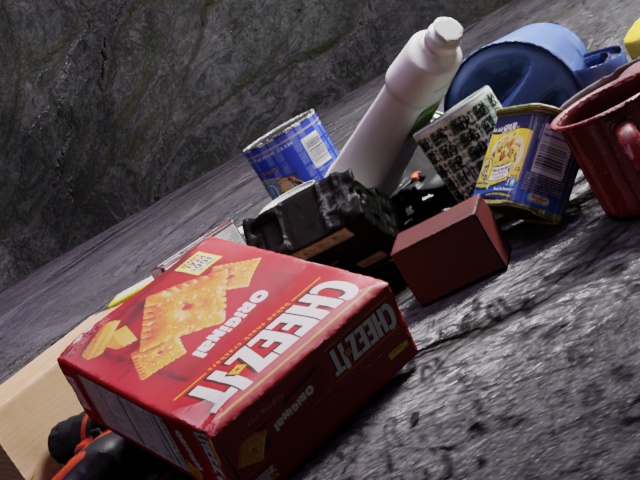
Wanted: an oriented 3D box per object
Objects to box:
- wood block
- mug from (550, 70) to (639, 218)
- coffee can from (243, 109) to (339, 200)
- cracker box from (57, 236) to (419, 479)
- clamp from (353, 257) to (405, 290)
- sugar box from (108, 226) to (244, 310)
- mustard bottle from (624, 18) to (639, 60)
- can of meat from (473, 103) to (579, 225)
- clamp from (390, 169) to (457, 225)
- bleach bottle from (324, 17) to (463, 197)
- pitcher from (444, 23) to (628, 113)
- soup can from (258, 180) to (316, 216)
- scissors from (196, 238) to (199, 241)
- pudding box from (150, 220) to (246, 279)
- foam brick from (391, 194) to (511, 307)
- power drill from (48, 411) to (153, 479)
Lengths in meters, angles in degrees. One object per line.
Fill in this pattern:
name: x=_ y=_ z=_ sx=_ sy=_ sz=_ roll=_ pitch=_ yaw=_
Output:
wood block: x=-0.243 y=0.154 z=1.019 sx=0.090 sy=0.091 sz=0.205 roll=-21 pitch=14 yaw=42
mug: x=0.225 y=-0.066 z=0.761 sx=0.093 sy=0.081 sz=0.117 roll=-28 pitch=11 yaw=15
coffee can: x=-0.016 y=-0.076 z=1.319 sx=0.103 sy=0.140 sz=0.103 roll=-30 pitch=11 yaw=6
cracker box: x=-0.065 y=0.080 z=0.754 sx=0.164 sy=0.072 sz=0.214 roll=-40 pitch=30 yaw=-27
clamp: x=-0.012 y=0.058 z=0.888 sx=0.210 sy=0.036 sz=0.164 roll=-11 pitch=16 yaw=25
sugar box: x=-0.119 y=0.061 z=1.100 sx=0.176 sy=0.093 sz=0.048 roll=-29 pitch=12 yaw=14
mustard bottle: x=0.391 y=-0.219 z=1.079 sx=0.096 sy=0.058 sz=0.192 roll=-31 pitch=11 yaw=-6
can of meat: x=0.169 y=-0.060 z=0.862 sx=0.102 sy=0.057 sz=0.084 roll=-167 pitch=95 yaw=-76
clamp: x=0.092 y=-0.035 z=1.114 sx=0.120 sy=0.039 sz=0.171 roll=-24 pitch=8 yaw=7
bleach bottle: x=0.078 y=-0.122 z=1.020 sx=0.102 sy=0.068 sz=0.251 roll=-49 pitch=-7 yaw=-35
pitcher: x=0.225 y=-0.159 z=1.098 sx=0.242 sy=0.149 sz=0.145 roll=-45 pitch=-23 yaw=-63
soup can: x=-0.007 y=0.001 z=1.039 sx=0.068 sy=0.102 sz=0.068 roll=-30 pitch=10 yaw=6
scissors: x=-0.115 y=0.023 z=1.281 sx=0.096 sy=0.016 sz=0.202 roll=-22 pitch=-17 yaw=-20
pudding box: x=-0.093 y=0.051 z=1.017 sx=0.090 sy=0.113 sz=0.039 roll=-35 pitch=8 yaw=-24
foam brick: x=0.103 y=0.008 z=0.841 sx=0.078 sy=0.051 sz=0.053 roll=-27 pitch=12 yaw=22
power drill: x=-0.202 y=0.187 z=0.836 sx=0.185 sy=0.057 sz=0.187 roll=-21 pitch=14 yaw=40
